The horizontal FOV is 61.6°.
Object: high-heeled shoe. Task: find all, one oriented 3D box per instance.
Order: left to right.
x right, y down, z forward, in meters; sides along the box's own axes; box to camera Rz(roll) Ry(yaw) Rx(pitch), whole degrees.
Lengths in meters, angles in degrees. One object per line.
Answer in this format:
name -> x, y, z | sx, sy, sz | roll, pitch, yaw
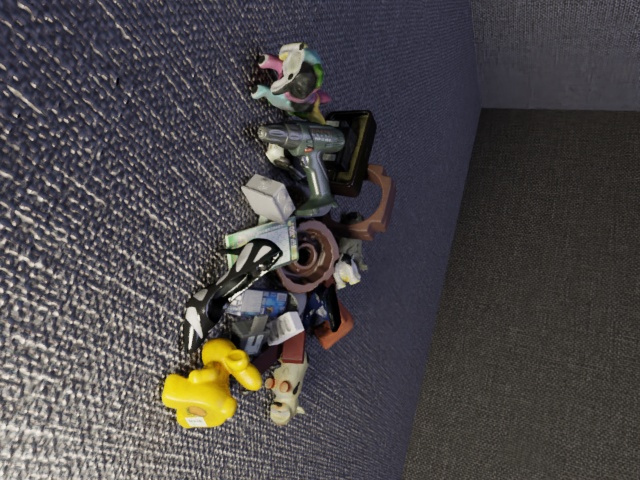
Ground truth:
high-heeled shoe -> -0.162, 0.108, 1.028 | 0.086, 0.145, 0.248 | 51, 50, -57

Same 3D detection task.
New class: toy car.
toy car -> -0.144, 0.279, 1.231 | 0.202, 0.053, 0.089 | -31, 121, -65
toy car -> -0.060, -0.189, 1.265 | 0.201, 0.056, 0.073 | 33, 69, -60

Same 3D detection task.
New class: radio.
radio -> 0.063, -0.233, 1.437 | 0.073, 0.131, 0.229 | 47, 55, -59

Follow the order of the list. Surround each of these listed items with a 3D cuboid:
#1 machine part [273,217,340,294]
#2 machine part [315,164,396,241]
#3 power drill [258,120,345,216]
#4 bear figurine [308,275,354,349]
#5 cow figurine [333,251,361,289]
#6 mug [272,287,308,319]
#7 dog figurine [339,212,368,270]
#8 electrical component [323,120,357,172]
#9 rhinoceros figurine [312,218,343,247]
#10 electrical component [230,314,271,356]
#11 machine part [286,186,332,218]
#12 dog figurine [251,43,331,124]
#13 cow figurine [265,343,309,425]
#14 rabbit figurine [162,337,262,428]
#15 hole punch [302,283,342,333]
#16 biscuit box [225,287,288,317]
machine part -> -0.041, 0.034, 1.275 | 0.179, 0.056, 0.179 | -7, 106, -24
machine part -> 0.097, -0.105, 1.465 | 0.087, 0.201, 0.201 | 47, 55, -63
power drill -> -0.035, -0.159, 1.183 | 0.232, 0.086, 0.207 | -18, 100, -43
bear figurine -> 0.010, 0.181, 1.495 | 0.132, 0.120, 0.195 | -33, 107, -7
cow figurine -> 0.065, 0.071, 1.458 | 0.167, 0.068, 0.098 | -47, 117, -83
mug -> -0.073, 0.164, 1.327 | 0.107, 0.081, 0.109 | -27, 130, -67
dog figurine -> 0.075, -0.017, 1.596 | 0.172, 0.121, 0.190 | 57, 32, -60
electrical component -> 0.029, -0.244, 1.381 | 0.058, 0.115, 0.134 | 47, 57, -62
rhinoceros figurine -> -0.003, -0.004, 1.395 | 0.073, 0.112, 0.190 | -51, 166, -1
electrical component -> -0.148, 0.194, 1.132 | 0.075, 0.048, 0.119 | -7, 126, -37
machine part -> -0.036, -0.093, 1.326 | 0.243, 0.079, 0.079 | -6, 102, -65
dog figurine -> -0.030, -0.323, 1.167 | 0.219, 0.192, 0.108 | 19, 73, -50
cow figurine -> -0.080, 0.370, 1.368 | 0.127, 0.086, 0.195 | 46, 54, -53
rabbit figurine -> -0.199, 0.252, 1.019 | 0.173, 0.162, 0.121 | -80, 150, -52
hole punch -> 0.000, 0.173, 1.376 | 0.142, 0.092, 0.115 | -25, 108, -75
biscuit box -> -0.143, 0.134, 1.179 | 0.202, 0.063, 0.059 | 20, 78, -66
